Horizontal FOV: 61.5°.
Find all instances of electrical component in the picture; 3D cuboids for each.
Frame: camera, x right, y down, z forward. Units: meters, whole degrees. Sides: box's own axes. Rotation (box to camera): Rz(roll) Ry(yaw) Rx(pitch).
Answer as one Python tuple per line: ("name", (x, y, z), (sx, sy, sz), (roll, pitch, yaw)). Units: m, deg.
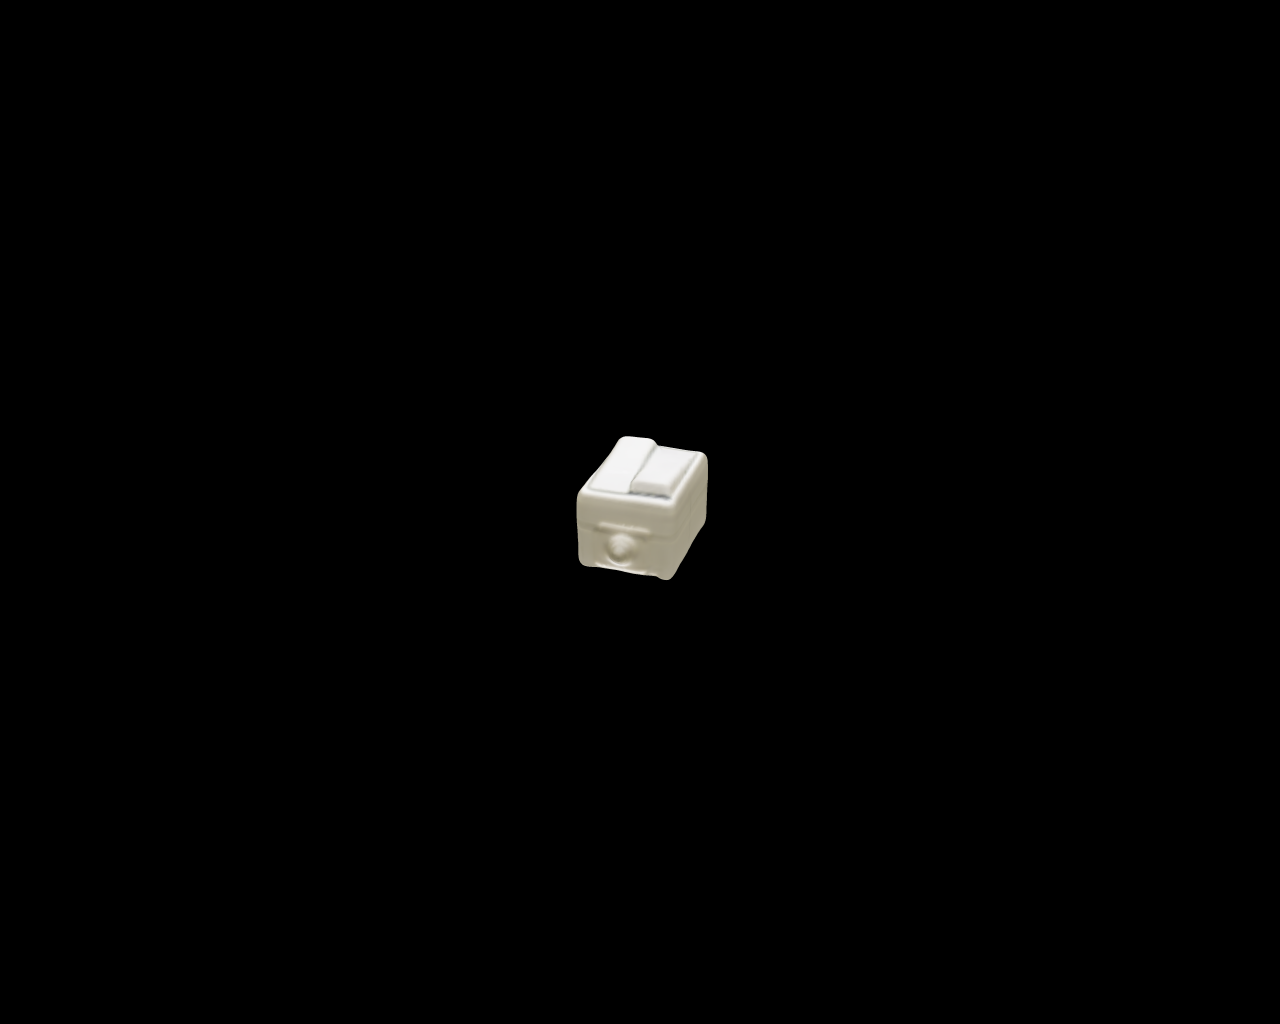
("electrical component", (0.001, -0.003, 0.650), (0.062, 0.061, 0.096), (9, 30, 17))
